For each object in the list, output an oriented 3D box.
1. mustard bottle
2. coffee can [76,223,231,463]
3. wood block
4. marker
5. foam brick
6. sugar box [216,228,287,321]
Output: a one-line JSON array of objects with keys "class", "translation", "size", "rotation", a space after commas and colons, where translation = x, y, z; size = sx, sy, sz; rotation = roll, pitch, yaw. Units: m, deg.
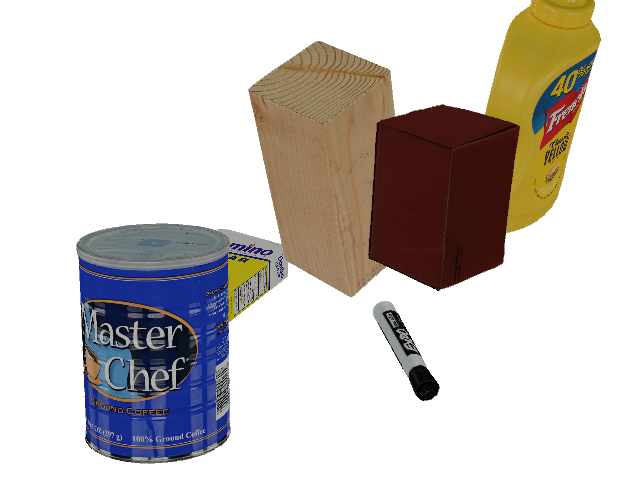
[{"class": "mustard bottle", "translation": [0.152, -0.102, 0.745], "size": [0.058, 0.192, 0.096], "rotation": [32, 46, 28]}, {"class": "coffee can", "translation": [-0.113, 0.067, 0.736], "size": [0.103, 0.140, 0.103], "rotation": [1, 14, 0]}, {"class": "wood block", "translation": [0.013, -0.062, 0.968], "size": [0.091, 0.206, 0.090], "rotation": [29, 56, 34]}, {"class": "marker", "translation": [0.066, 0.086, 0.836], "size": [0.020, 0.020, 0.121], "rotation": [0, 28, -15]}, {"class": "foam brick", "translation": [0.061, -0.023, 0.540], "size": [0.052, 0.078, 0.051], "rotation": [-19, 33, -39]}, {"class": "sugar box", "translation": [-0.115, 0.044, 1.118], "size": [0.093, 0.048, 0.176], "rotation": [15, 31, 23]}]
